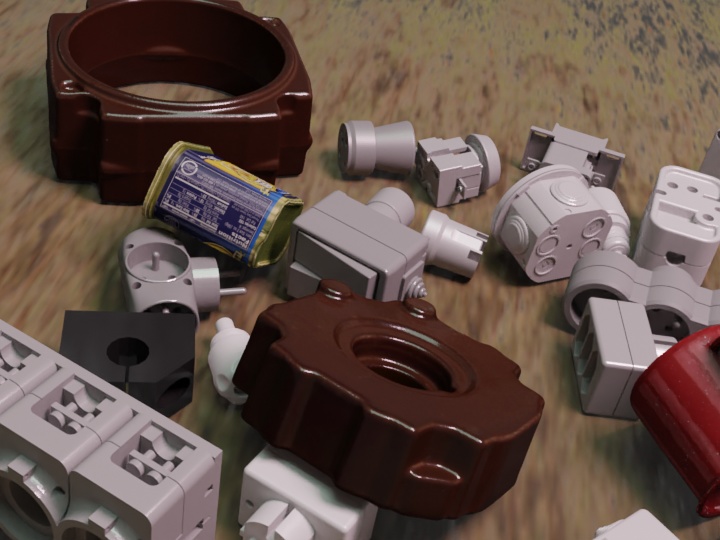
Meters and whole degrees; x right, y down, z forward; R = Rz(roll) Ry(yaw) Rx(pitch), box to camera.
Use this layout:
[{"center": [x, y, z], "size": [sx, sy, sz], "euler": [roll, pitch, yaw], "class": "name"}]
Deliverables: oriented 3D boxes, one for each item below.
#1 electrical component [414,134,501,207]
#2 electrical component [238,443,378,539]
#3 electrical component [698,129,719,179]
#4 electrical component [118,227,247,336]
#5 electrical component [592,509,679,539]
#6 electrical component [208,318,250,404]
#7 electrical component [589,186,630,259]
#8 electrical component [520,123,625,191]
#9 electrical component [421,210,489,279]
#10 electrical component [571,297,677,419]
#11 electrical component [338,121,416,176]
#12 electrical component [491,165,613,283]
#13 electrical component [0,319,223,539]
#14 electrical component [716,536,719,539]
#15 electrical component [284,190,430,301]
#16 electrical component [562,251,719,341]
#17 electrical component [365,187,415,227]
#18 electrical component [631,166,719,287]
[{"center": [0.080, -0.083, 0.871], "size": [0.055, 0.048, 0.066], "euler": [-14, 44, -16], "class": "electrical component"}, {"center": [-0.037, 0.136, 0.568], "size": [0.066, 0.047, 0.077], "euler": [27, 42, 20], "class": "electrical component"}, {"center": [0.337, -0.066, 0.880], "size": [0.057, 0.078, 0.113], "euler": [-15, 44, -33], "class": "electrical component"}, {"center": [-0.116, 0.010, 0.710], "size": [0.079, 0.044, 0.077], "euler": [-4, 40, -17], "class": "electrical component"}, {"center": [0.143, 0.181, 0.552], "size": [0.100, 0.048, 0.100], "euler": [-20, 47, -33], "class": "electrical component"}, {"center": [-0.079, 0.053, 0.673], "size": [0.035, 0.035, 0.061], "euler": [-6, 39, -19], "class": "electrical component"}, {"center": [0.190, -0.030, 0.832], "size": [0.040, 0.040, 0.078], "euler": [1, 40, -11], "class": "electrical component"}, {"center": [0.173, -0.083, 0.895], "size": [0.081, 0.042, 0.063], "euler": [19, 43, 11], "class": "electrical component"}, {"center": [0.067, -0.018, 0.791], "size": [0.046, 0.040, 0.040], "euler": [22, 39, 6], "class": "electrical component"}, {"center": [0.187, 0.060, 0.713], "size": [0.077, 0.047, 0.065], "euler": [8, 39, -4], "class": "electrical component"}, {"center": [0.013, -0.099, 0.875], "size": [0.055, 0.045, 0.045], "euler": [-1, 40, -14], "class": "electrical component"}, {"center": [0.142, -0.034, 0.796], "size": [0.080, 0.080, 0.051], "euler": [-11, 48, -24], "class": "electrical component"}, {"center": [-0.151, 0.104, 0.548], "size": [0.150, 0.089, 0.062], "euler": [26, 41, 19], "class": "electrical component"}, {"center": [0.247, 0.166, 0.583], "size": [0.108, 0.060, 0.108], "euler": [6, 39, -5], "class": "electrical component"}, {"center": [0.000, 0.000, 0.734], "size": [0.096, 0.061, 0.061], "euler": [28, 42, 22], "class": "electrical component"}, {"center": [0.217, 0.022, 0.763], "size": [0.138, 0.052, 0.073], "euler": [18, 39, 10], "class": "electrical component"}, {"center": [0.014, -0.034, 0.799], "size": [0.044, 0.044, 0.065], "euler": [23, 35, 15], "class": "electrical component"}, {"center": [0.245, -0.029, 0.828], "size": [0.054, 0.059, 0.095], "euler": [18, 39, 10], "class": "electrical component"}]
